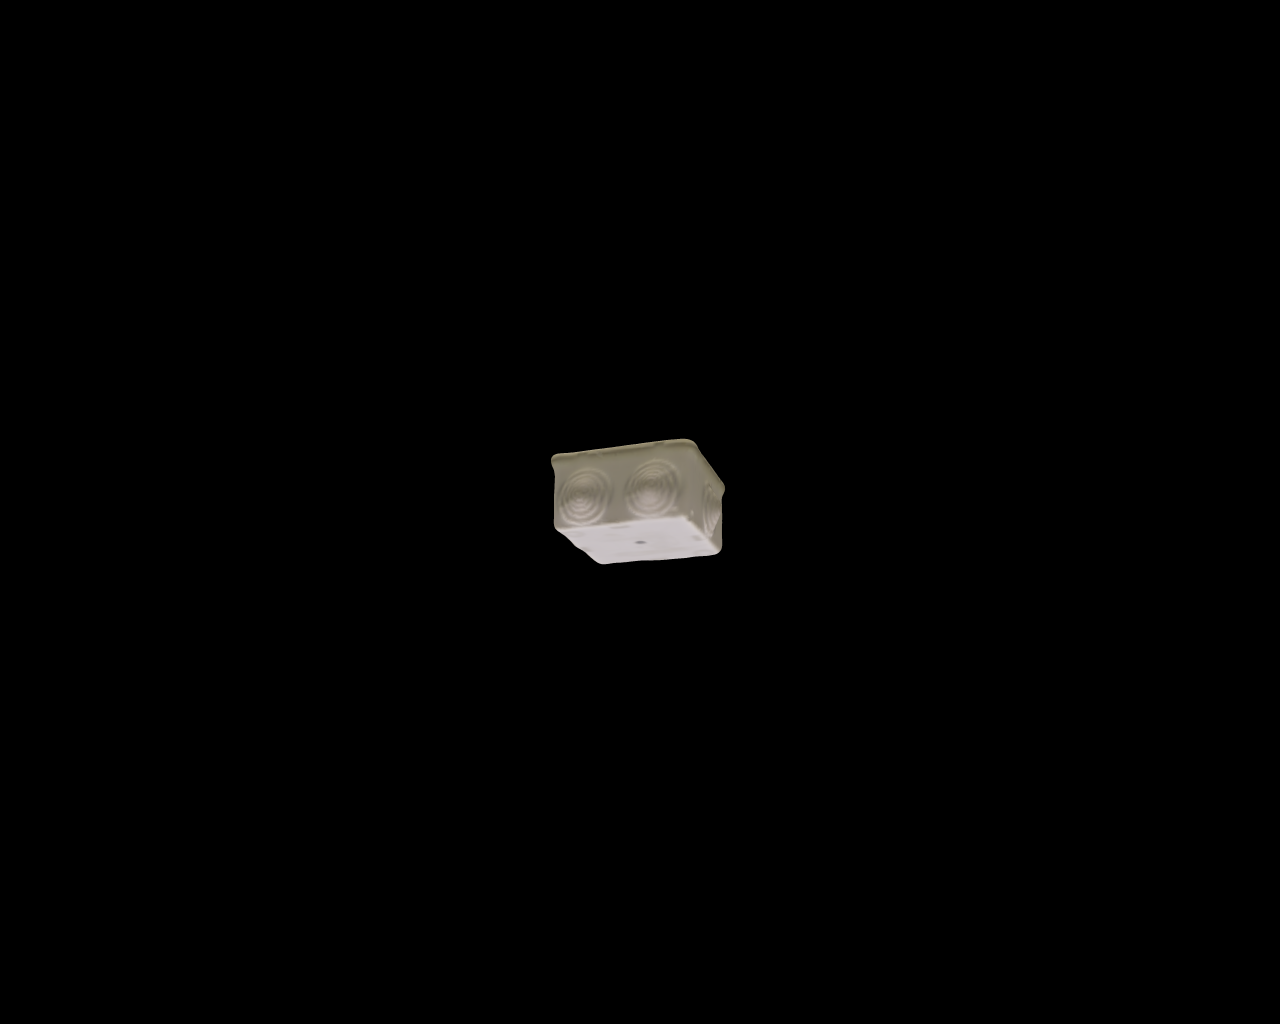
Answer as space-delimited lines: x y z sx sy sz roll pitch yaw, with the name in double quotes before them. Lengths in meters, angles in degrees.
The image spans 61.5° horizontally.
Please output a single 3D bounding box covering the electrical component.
"electrical component" 0.001 -0.003 0.650 0.100 0.048 0.099 -6 -19 16
